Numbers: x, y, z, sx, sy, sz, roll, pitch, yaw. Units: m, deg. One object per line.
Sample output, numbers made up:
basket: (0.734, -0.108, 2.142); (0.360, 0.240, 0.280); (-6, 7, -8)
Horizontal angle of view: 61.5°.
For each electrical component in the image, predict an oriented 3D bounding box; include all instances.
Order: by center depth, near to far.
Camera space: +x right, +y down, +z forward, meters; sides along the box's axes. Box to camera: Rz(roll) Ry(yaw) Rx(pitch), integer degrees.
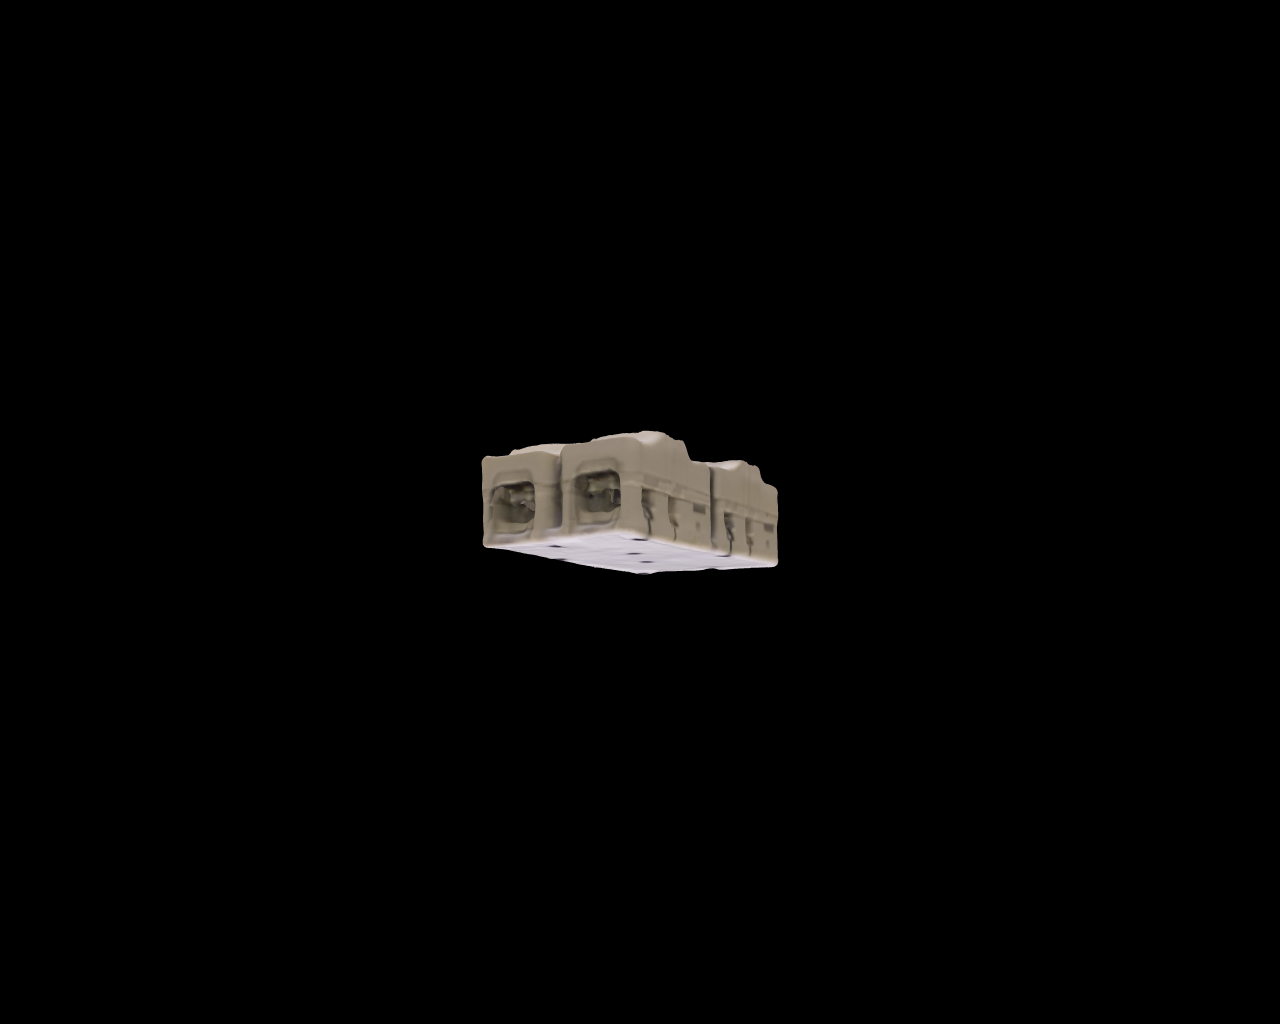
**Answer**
electrical component: (0.001, -0.003, 0.650); (0.105, 0.060, 0.186); (-6, -11, 31)
